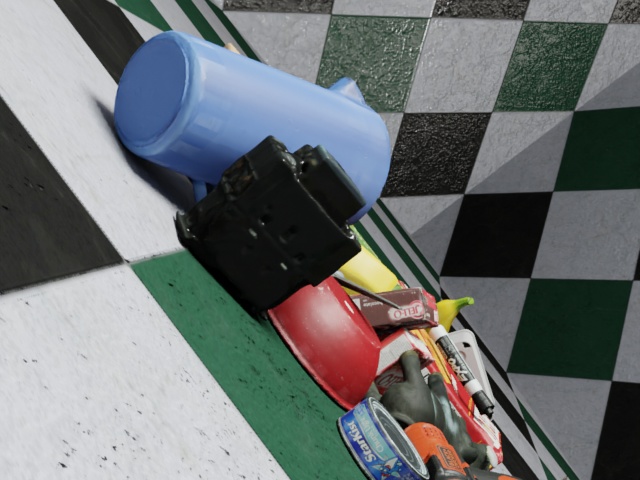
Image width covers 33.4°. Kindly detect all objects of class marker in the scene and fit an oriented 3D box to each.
[{"bbox_3d":[0.159,0.147,1.197,0.121,0.020,0.020,59,9,32],"label":"marker"}]

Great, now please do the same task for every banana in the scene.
[{"bbox_3d":[0.158,0.156,1.400,0.070,0.037,0.198,23,-57,39],"label":"banana"}]

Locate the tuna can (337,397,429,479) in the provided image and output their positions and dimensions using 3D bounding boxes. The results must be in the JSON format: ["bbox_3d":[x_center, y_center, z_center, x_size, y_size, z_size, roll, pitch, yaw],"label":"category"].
[{"bbox_3d":[0.053,0.174,0.888,0.086,0.034,0.086,52,6,-9],"label":"tuna can"}]

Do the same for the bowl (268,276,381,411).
[{"bbox_3d":[0.008,0.079,0.986,0.162,0.055,0.162,51,7,-9],"label":"bowl"}]

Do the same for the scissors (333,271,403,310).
[{"bbox_3d":[0.012,0.044,1.068,0.202,0.016,0.096,31,-18,31],"label":"scissors"}]

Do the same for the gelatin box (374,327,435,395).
[{"bbox_3d":[0.074,0.129,1.099,0.030,0.073,0.089,57,7,23],"label":"gelatin box"}]

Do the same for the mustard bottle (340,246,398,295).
[{"bbox_3d":[-0.007,0.001,1.176,0.191,0.058,0.096,43,-23,-12],"label":"mustard bottle"}]

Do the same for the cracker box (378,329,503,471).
[{"bbox_3d":[0.123,0.170,1.227,0.214,0.072,0.164,54,7,6],"label":"cracker box"}]

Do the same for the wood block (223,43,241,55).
[{"bbox_3d":[-0.109,-0.157,1.263,0.090,0.091,0.206,50,7,-19],"label":"wood block"}]

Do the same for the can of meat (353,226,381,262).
[{"bbox_3d":[0.036,0.022,1.473,0.102,0.057,0.084,52,9,2],"label":"can of meat"}]

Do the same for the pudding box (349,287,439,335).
[{"bbox_3d":[0.061,0.078,1.106,0.090,0.114,0.039,33,51,-71],"label":"pudding box"}]

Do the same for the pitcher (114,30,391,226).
[{"bbox_3d":[-0.061,-0.084,0.945,0.242,0.145,0.149,18,44,-47],"label":"pitcher"}]

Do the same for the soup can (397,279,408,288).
[{"bbox_3d":[0.106,0.106,1.457,0.068,0.068,0.102,48,8,-34],"label":"soup can"}]

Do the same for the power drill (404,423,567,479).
[{"bbox_3d":[0.165,0.242,0.927,0.187,0.057,0.184,24,18,-20],"label":"power drill"}]
